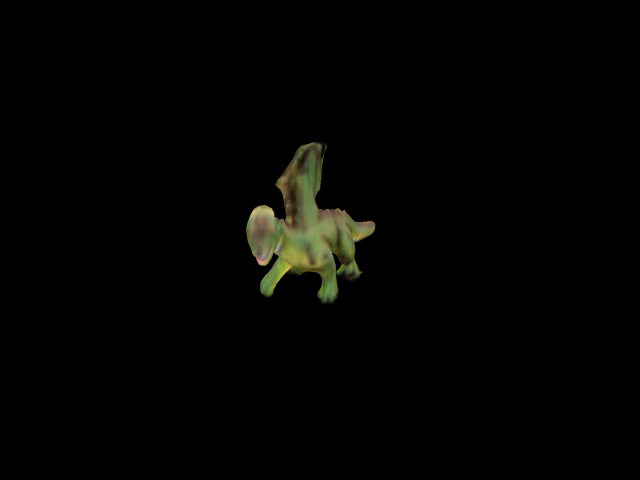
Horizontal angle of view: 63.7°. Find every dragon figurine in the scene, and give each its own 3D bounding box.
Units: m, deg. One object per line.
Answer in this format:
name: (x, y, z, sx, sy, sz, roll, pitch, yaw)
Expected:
dragon figurine: (0.003, -0.043, 0.850, 0.122, 0.238, 0.417, 12, 29, 24)
